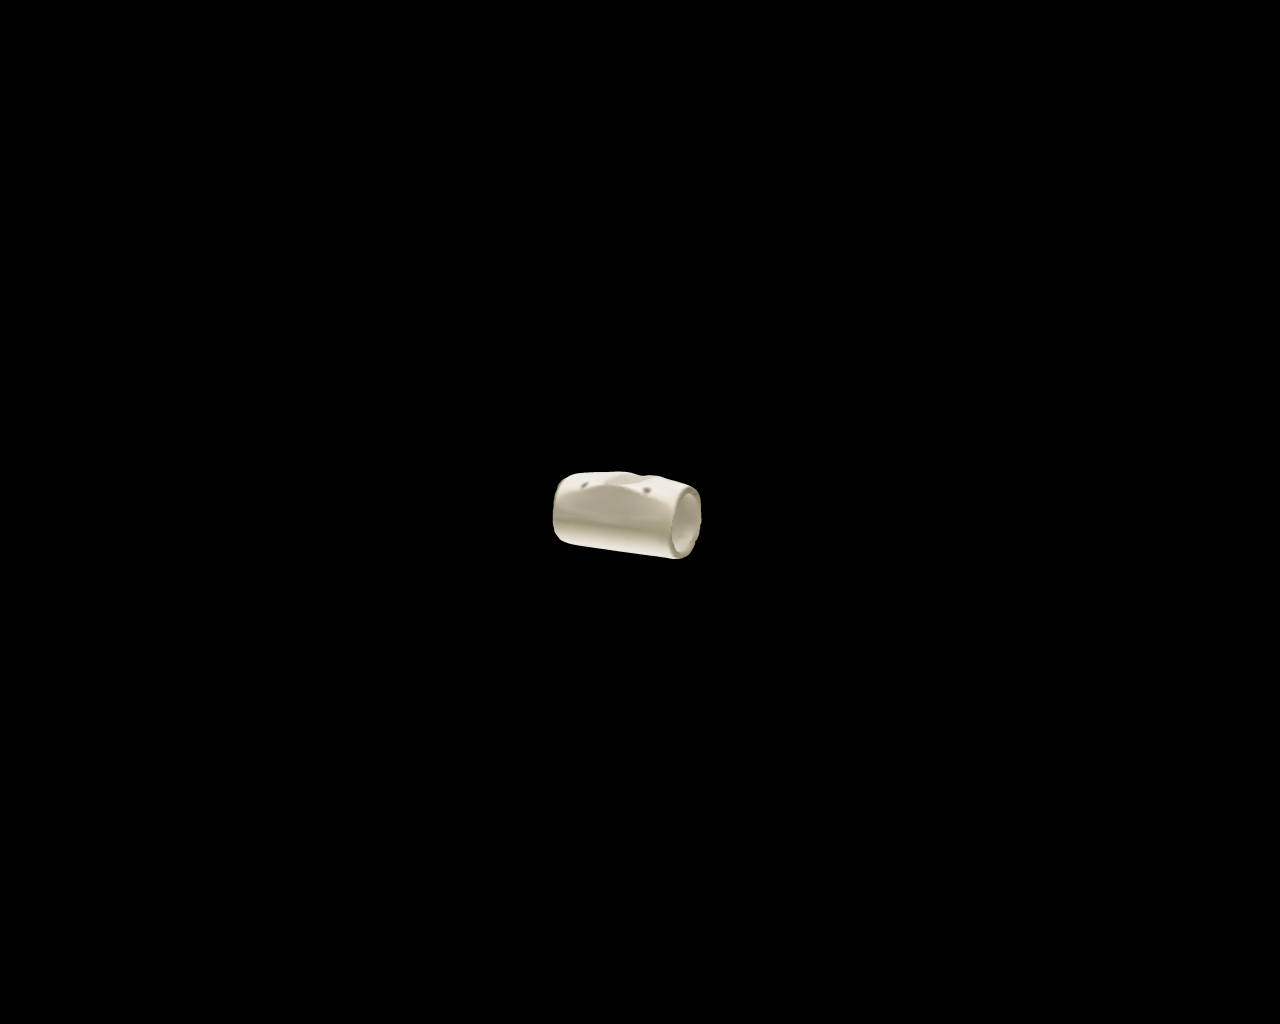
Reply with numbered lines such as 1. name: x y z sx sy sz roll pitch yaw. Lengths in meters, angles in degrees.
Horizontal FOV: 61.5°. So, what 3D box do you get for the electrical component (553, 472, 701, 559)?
1. electrical component: 0.001 -0.003 0.650 0.077 0.043 0.079 7 16 26
